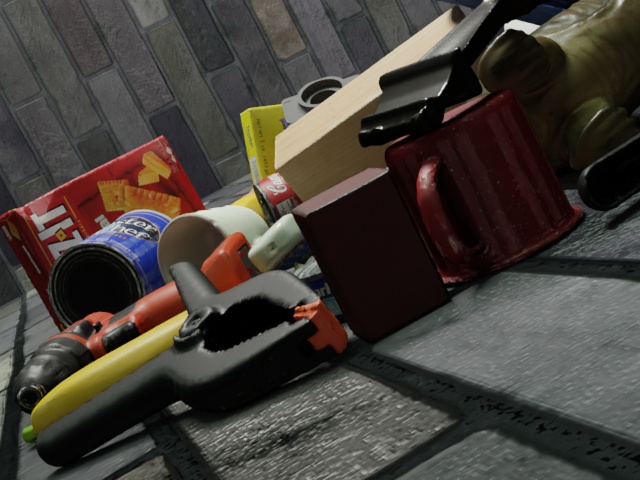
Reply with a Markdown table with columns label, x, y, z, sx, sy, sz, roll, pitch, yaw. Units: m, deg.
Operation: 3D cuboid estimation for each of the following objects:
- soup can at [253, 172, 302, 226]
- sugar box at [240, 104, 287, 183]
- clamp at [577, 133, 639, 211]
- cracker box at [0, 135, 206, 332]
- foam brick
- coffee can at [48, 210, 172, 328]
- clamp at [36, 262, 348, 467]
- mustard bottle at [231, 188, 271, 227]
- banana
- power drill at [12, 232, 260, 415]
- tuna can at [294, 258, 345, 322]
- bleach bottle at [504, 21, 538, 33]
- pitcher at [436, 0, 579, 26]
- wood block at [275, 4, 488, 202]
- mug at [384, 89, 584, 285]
| label | x | y | z | sx | sy | sz | roll | pitch | yaw |
| --- | --- | --- | --- | --- | --- | --- | --- | --- | --- |
| soup can | -0.013 | -0.053 | 1.156 | 0.102 | 0.068 | 0.068 | -28 | 7 | -9 |
| sugar box | 0.004 | -0.114 | 1.221 | 0.176 | 0.093 | 0.048 | -11 | 0 | -17 |
| clamp | 0.200 | -0.061 | 0.571 | 0.120 | 0.039 | 0.171 | -19 | 6 | 22 |
| cracker box | -0.234 | -0.004 | 1.238 | 0.213 | 0.164 | 0.072 | -32 | 7 | -34 |
| foam brick | 0.027 | 0.007 | 0.572 | 0.051 | 0.078 | 0.053 | -28 | 9 | -7 |
| coffee can | -0.202 | 0.034 | 1.098 | 0.103 | 0.103 | 0.140 | -25 | 8 | 18 |
| clamp | -0.062 | 0.054 | 0.620 | 0.210 | 0.036 | 0.164 | -18 | 31 | 40 |
| mustard bottle | -0.081 | -0.026 | 1.246 | 0.096 | 0.058 | 0.191 | -33 | 3 | 36 |
| banana | -0.120 | 0.082 | 0.729 | 0.197 | 0.037 | 0.070 | -29 | 10 | -11 |
| power drill | -0.136 | 0.065 | 0.828 | 0.188 | 0.057 | 0.184 | -26 | 7 | 9 |
| tuna can | 0.028 | 0.018 | 0.659 | 0.086 | 0.034 | 0.086 | -27 | 7 | 4 |
| bleach bottle | 0.254 | -0.201 | 1.167 | 0.068 | 0.102 | 0.250 | -34 | 12 | 15 |
| pitcher | 0.219 | -0.226 | 0.887 | 0.145 | 0.243 | 0.149 | 25 | -96 | -81 |
| wood block | 0.068 | -0.105 | 0.954 | 0.206 | 0.090 | 0.090 | -35 | 21 | 14 |
| mug | 0.083 | -0.028 | 0.588 | 0.093 | 0.081 | 0.117 | -22 | 9 | 35 |
